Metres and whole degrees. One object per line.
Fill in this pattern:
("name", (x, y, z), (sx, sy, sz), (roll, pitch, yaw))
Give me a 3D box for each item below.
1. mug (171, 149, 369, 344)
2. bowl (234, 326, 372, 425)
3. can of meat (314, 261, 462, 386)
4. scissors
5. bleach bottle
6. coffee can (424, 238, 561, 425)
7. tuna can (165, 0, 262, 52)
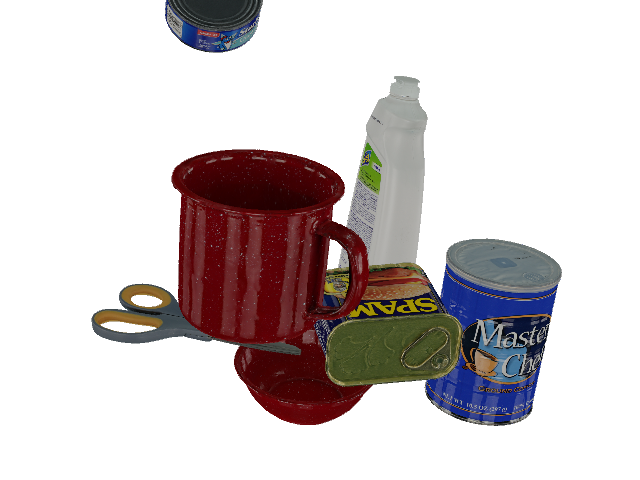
("mug", (-0.026, 0.007, 0.581), (0.117, 0.081, 0.093), (17, 27, 25))
("bowl", (-0.016, 0.157, 1.190), (0.162, 0.055, 0.162), (2, 27, -1))
("can of meat", (0.045, 0.060, 0.808), (0.102, 0.057, 0.084), (-3, 29, -11))
("scissors", (-0.119, 0.076, 1.040), (0.201, 0.016, 0.096), (3, 32, -3))
("bleach bottle", (0.075, -0.049, 1.152), (0.068, 0.251, 0.103), (-1, 22, -26))
("coffee can", (0.156, 0.082, 0.974), (0.103, 0.140, 0.103), (6, 23, -3))
("tuna can", (-0.096, -0.209, 0.951), (0.086, 0.086, 0.034), (0, -31, -12))
